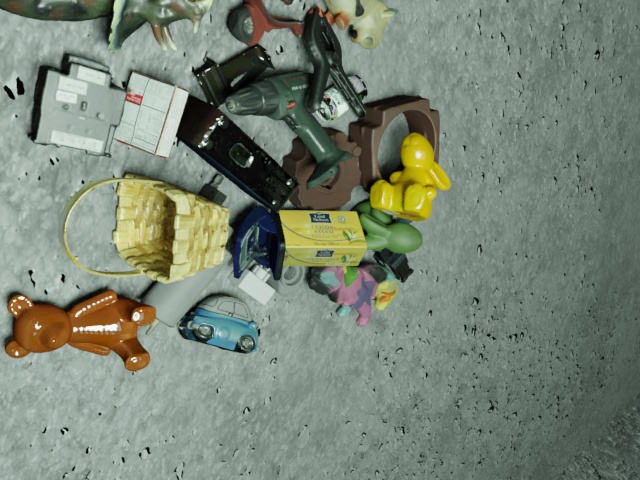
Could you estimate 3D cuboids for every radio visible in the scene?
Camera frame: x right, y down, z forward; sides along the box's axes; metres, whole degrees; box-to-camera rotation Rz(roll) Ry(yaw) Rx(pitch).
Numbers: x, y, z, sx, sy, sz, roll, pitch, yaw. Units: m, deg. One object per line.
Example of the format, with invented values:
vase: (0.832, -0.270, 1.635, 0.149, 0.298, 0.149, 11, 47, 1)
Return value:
radio: (-0.145, -0.142, 0.915, 0.229, 0.131, 0.073, 38, 86, -41)

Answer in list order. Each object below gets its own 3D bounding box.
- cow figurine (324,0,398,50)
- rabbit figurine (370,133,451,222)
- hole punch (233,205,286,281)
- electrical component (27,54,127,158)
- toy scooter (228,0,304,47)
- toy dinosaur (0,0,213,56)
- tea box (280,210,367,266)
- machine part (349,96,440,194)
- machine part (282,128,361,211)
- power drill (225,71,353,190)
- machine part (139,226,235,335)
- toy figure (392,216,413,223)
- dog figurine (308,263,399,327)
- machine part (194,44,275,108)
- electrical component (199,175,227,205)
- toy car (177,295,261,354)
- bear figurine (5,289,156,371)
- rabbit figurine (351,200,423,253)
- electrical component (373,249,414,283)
cow figurine: (0.064, -0.443, 0.991, 0.127, 0.086, 0.194, -39, 128, -11)
rabbit figurine: (0.200, -0.129, 1.099, 0.162, 0.122, 0.173, 11, 83, -43)
hole punch: (-0.118, 0.005, 1.009, 0.092, 0.116, 0.142, -1, 133, -10)
electrical component: (-0.350, -0.195, 0.781, 0.115, 0.058, 0.134, 10, 102, -43)
toy scooter: (-0.073, -0.409, 0.899, 0.135, 0.075, 0.183, 6, 108, -39)
toy dinosaur: (-0.352, -0.345, 0.684, 0.405, 0.131, 0.192, -3, 110, -31)
tea box: (-0.002, -0.003, 1.069, 0.170, 0.098, 0.068, -2, 143, -18)
machine part: (0.162, -0.202, 1.166, 0.201, 0.087, 0.201, -22, 122, -30)
machine part: (0.007, -0.138, 1.090, 0.179, 0.056, 0.179, -16, 119, -32)
power drill: (-0.044, -0.193, 0.942, 0.207, 0.086, 0.232, 52, 42, -7)
machine part: (-0.239, 0.069, 0.968, 0.243, 0.079, 0.079, -51, 131, -10)
toy figure: (0.220, -0.096, 1.277, 0.064, 0.058, 0.154, 19, 97, -27)
dog figurine: (0.068, 0.078, 1.199, 0.191, 0.109, 0.219, -40, 126, -18)
machine part: (-0.144, -0.287, 0.919, 0.139, 0.039, 0.084, -36, 122, -19)
electrical component: (-0.194, -0.072, 0.952, 0.021, 0.063, 0.094, 38, 82, -42)
toy car: (-0.188, 0.158, 1.041, 0.161, 0.109, 0.103, 26, 69, -31)
bear figurine: (-0.382, 0.143, 0.855, 0.196, 0.132, 0.120, 3, 104, -45)
rabbit figurine: (0.140, -0.027, 1.164, 0.159, 0.170, 0.121, -2, 109, -39)
electrical component: (0.168, 0.043, 1.284, 0.048, 0.075, 0.119, -46, 127, -14)
